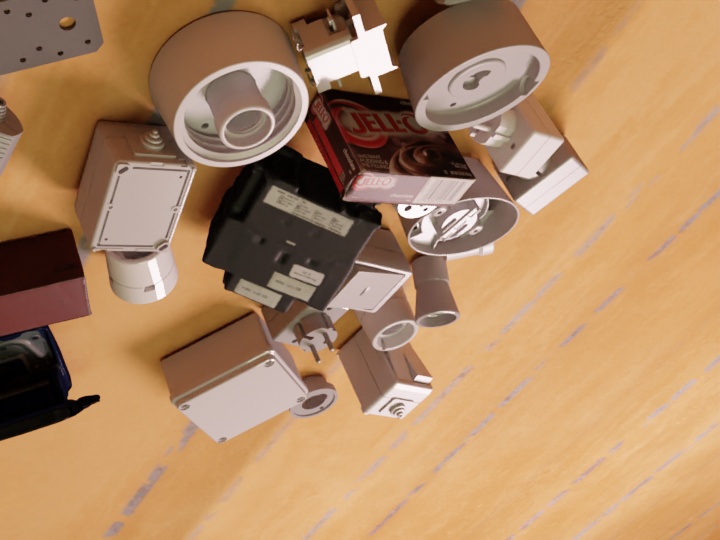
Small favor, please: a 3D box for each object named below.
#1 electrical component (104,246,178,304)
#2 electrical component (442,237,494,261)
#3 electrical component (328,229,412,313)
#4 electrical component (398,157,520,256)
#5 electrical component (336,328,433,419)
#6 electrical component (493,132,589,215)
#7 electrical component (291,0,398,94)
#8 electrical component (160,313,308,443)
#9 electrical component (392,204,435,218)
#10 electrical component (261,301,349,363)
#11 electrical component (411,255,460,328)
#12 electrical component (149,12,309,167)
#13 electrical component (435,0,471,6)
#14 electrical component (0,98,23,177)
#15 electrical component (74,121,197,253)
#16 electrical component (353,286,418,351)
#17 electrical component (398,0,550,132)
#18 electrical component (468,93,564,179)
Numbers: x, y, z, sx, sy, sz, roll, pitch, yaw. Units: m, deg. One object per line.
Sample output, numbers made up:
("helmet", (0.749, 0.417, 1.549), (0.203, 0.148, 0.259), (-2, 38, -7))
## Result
("electrical component", (-0.176, -0.009, 0.859), (0.055, 0.055, 0.047), (-16, 142, -14))
("electrical component", (0.100, -0.030, 1.024), (0.046, 0.040, 0.040), (-13, 145, -8))
("electrical component", (0.000, 0.000, 0.978), (0.096, 0.061, 0.061), (12, 131, -43))
("electrical component", (0.085, -0.052, 0.960), (0.099, 0.064, 0.099), (-17, 146, -12))
("electrical component", (0.030, 0.108, 1.114), (0.062, 0.096, 0.061), (16, 128, -45))
("electrical component", (0.153, -0.097, 0.959), (0.066, 0.047, 0.077), (-38, 145, 18))
("electrical component", (-0.013, -0.161, 0.767), (0.064, 0.042, 0.081), (-23, 146, -1))
("electrical component", (-0.121, 0.107, 1.050), (0.109, 0.056, 0.108), (-27, 147, 2))
("electrical component", (0.040, -0.077, 0.904), (0.045, 0.055, 0.045), (-17, 146, -12))
("electrical component", (-0.045, 0.051, 1.004), (0.066, 0.076, 0.047), (-43, 143, 25))
("electrical component", (0.071, 0.018, 1.045), (0.044, 0.065, 0.044), (-7, 157, -3))
("electrical component", (-0.088, -0.120, 0.758), (0.108, 0.060, 0.108), (-17, 146, -12))
("electrical component", (0.078, -0.212, 0.755), (0.055, 0.045, 0.045), (-16, 145, -13))
("electrical component", (-0.254, -0.082, 0.715), (0.043, 0.043, 0.081), (7, 134, -40))
("electrical component", (-0.165, -0.067, 0.785), (0.062, 0.061, 0.096), (0, 131, -34))
("electrical component", (0.027, 0.048, 1.074), (0.055, 0.047, 0.055), (-17, 146, -12))
("electrical component", (0.081, -0.159, 0.807), (0.108, 0.060, 0.108), (-19, 161, -7))
("electrical component", (0.116, -0.119, 0.887), (0.077, 0.065, 0.047), (8, 134, -40))
